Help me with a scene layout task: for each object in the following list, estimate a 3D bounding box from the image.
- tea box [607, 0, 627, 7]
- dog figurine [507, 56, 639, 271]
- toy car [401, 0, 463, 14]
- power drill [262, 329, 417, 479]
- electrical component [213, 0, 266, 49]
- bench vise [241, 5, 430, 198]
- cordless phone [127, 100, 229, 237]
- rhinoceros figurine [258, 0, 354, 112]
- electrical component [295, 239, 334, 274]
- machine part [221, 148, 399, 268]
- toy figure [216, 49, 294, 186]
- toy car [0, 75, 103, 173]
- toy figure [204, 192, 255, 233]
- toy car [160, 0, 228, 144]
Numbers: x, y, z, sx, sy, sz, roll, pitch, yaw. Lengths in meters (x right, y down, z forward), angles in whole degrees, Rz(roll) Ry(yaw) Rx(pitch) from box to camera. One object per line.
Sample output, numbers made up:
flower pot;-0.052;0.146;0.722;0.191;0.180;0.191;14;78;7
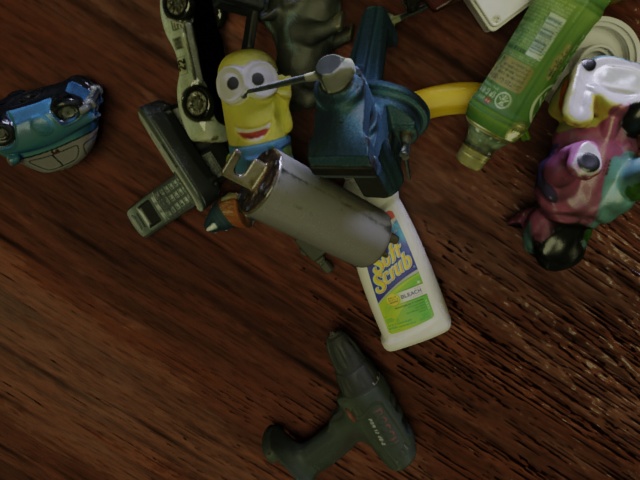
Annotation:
tea box;0.294;-0.334;0.553;0.068;0.098;0.169;-29;102;16
dog figurine;0.287;-0.071;0.607;0.109;0.219;0.191;7;71;2
toy car;0.103;-0.317;0.555;0.089;0.053;0.202;-19;61;11
power drill;0.017;0.262;0.790;0.207;0.086;0.232;-37;102;9
electrical component;-0.091;-0.279;0.610;0.048;0.075;0.119;8;103;-22
bench vise;0.049;-0.162;0.579;0.129;0.223;0.240;-2;66;33
cordless phone;-0.214;-0.089;0.714;0.184;0.089;0.146;-26;100;35
rhinoceros figurine;-0.019;-0.249;0.640;0.112;0.073;0.190;10;110;16
electrical component;-0.002;-0.002;0.734;0.063;0.021;0.094;-38;99;17
machine part;-0.002;-0.031;0.601;0.243;0.079;0.079;25;112;-34
toy figure;-0.075;-0.125;0.623;0.082;0.089;0.179;-20;116;-21
toy car;-0.353;-0.144;0.705;0.162;0.109;0.102;-15;128;1
toy figure;-0.085;-0.044;0.712;0.155;0.064;0.058;-10;70;15
toy car;-0.144;-0.217;0.648;0.056;0.073;0.201;-7;97;29
